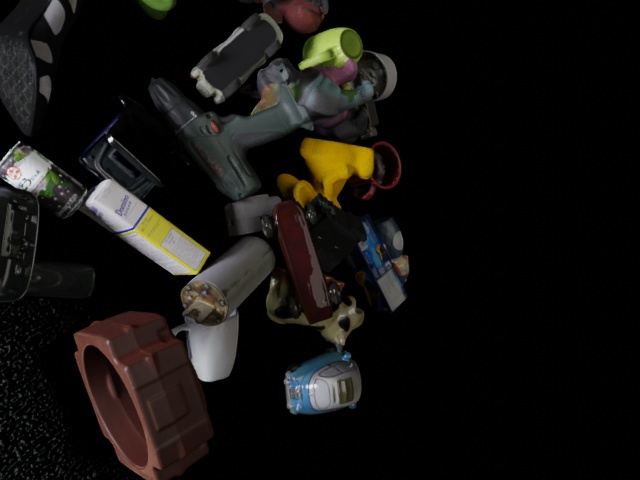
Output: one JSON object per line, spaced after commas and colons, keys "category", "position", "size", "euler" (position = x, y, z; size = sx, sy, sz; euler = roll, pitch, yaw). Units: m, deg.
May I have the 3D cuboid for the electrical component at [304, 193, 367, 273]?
{"category": "electrical component", "position": [-0.002, -0.003, 0.953], "size": [0.115, 0.134, 0.058], "euler": [30, 31, -30]}

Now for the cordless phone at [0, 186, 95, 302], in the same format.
{"category": "cordless phone", "position": [-0.376, 0.010, 0.701], "size": [0.184, 0.089, 0.146], "euler": [12, 79, -48]}

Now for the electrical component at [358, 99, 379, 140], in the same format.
{"category": "electrical component", "position": [0.080, -0.250, 1.061], "size": [0.045, 0.078, 0.102], "euler": [-23, 110, -39]}

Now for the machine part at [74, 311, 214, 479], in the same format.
{"category": "machine part", "position": [-0.234, 0.198, 0.707], "size": [0.087, 0.202, 0.200], "euler": [-24, 101, -41]}

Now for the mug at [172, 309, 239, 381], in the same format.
{"category": "mug", "position": [-0.176, 0.165, 0.833], "size": [0.109, 0.081, 0.107], "euler": [-10, 103, -42]}

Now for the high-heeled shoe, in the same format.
{"category": "high-heeled shoe", "position": [-0.369, -0.271, 0.739], "size": [0.145, 0.086, 0.248], "euler": [-34, 131, -67]}

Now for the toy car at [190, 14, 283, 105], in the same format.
{"category": "toy car", "position": [-0.137, -0.309, 0.911], "size": [0.073, 0.056, 0.202], "euler": [48, 63, -21]}

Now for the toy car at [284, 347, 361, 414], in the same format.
{"category": "toy car", "position": [0.019, 0.258, 0.965], "size": [0.161, 0.103, 0.109], "euler": [-4, 88, -40]}

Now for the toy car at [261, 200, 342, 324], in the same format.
{"category": "toy car", "position": [-0.029, 0.034, 0.869], "size": [0.089, 0.053, 0.202], "euler": [-19, 93, -13]}

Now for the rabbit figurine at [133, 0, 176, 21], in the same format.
{"category": "rabbit figurine", "position": [-0.256, -0.419, 0.811], "size": [0.170, 0.121, 0.159], "euler": [-17, 105, -19]}

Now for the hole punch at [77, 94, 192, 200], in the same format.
{"category": "hole punch", "position": [-0.272, -0.123, 0.786], "size": [0.142, 0.092, 0.116], "euler": [44, 33, -25]}

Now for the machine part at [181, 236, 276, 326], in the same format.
{"category": "machine part", "position": [-0.137, 0.058, 0.832], "size": [0.079, 0.079, 0.243], "euler": [65, 28, -15]}

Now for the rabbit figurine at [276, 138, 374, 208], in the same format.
{"category": "rabbit figurine", "position": [0.010, -0.094, 0.979], "size": [0.162, 0.122, 0.173], "euler": [-2, 106, -36]}

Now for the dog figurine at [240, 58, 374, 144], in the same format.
{"category": "dog figurine", "position": [-0.028, -0.242, 0.961], "size": [0.219, 0.191, 0.108], "euler": [-12, 58, -14]}

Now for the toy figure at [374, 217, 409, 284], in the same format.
{"category": "toy figure", "position": [0.150, 0.030, 1.113], "size": [0.064, 0.058, 0.154], "euler": [-24, 104, -17]}

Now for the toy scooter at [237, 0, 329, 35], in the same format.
{"category": "toy scooter", "position": [-0.050, -0.428, 0.937], "size": [0.184, 0.135, 0.075], "euler": [13, 77, -38]}

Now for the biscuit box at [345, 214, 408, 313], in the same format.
{"category": "biscuit box", "position": [0.098, 0.047, 1.066], "size": [0.059, 0.063, 0.202], "euler": [-38, 109, -33]}

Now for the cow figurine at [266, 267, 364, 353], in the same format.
{"category": "cow figurine", "position": [-0.005, 0.126, 0.960], "size": [0.195, 0.086, 0.127], "euler": [14, 96, -28]}

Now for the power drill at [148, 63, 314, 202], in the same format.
{"category": "power drill", "position": [-0.127, -0.192, 0.839], "size": [0.207, 0.086, 0.232], "euler": [-30, 99, -2]}
